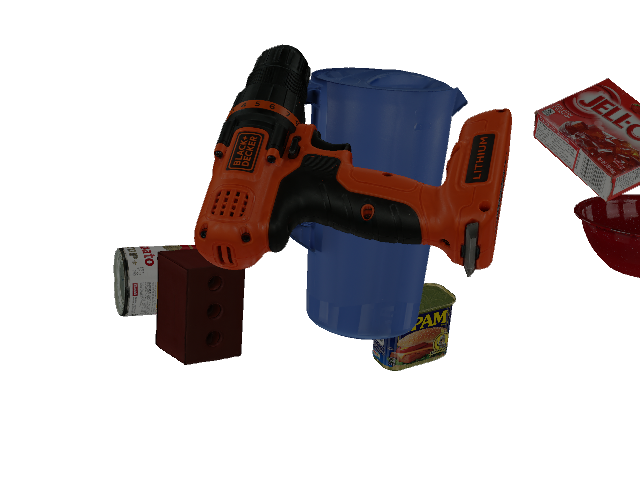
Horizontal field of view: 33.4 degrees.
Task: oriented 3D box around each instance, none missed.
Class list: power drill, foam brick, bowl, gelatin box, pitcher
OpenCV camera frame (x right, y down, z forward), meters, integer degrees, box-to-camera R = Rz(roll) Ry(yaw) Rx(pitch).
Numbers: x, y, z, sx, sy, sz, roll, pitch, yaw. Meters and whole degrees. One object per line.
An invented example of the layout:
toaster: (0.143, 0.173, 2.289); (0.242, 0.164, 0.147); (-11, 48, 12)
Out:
power drill: (0.025, -0.053, 0.687); (0.188, 0.184, 0.057); (5, -37, 12)
foam brick: (-0.094, 0.049, 0.829); (0.052, 0.078, 0.051); (-6, 15, -34)
bowl: (0.331, -0.001, 1.055); (0.162, 0.055, 0.162); (1, 17, 0)
gelatin box: (0.216, -0.078, 0.803); (0.073, 0.030, 0.089); (-25, 52, -19)
pitcher: (0.038, -0.036, 0.988); (0.149, 0.243, 0.144); (11, 17, 21)

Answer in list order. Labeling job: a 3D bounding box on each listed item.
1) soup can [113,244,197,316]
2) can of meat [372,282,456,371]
soup can: (-0.145, 0.038, 1.035); (0.102, 0.068, 0.069); (-2, 1, -20)
can of meat: (0.115, 0.109, 1.341); (0.101, 0.084, 0.058); (-11, 30, -27)
